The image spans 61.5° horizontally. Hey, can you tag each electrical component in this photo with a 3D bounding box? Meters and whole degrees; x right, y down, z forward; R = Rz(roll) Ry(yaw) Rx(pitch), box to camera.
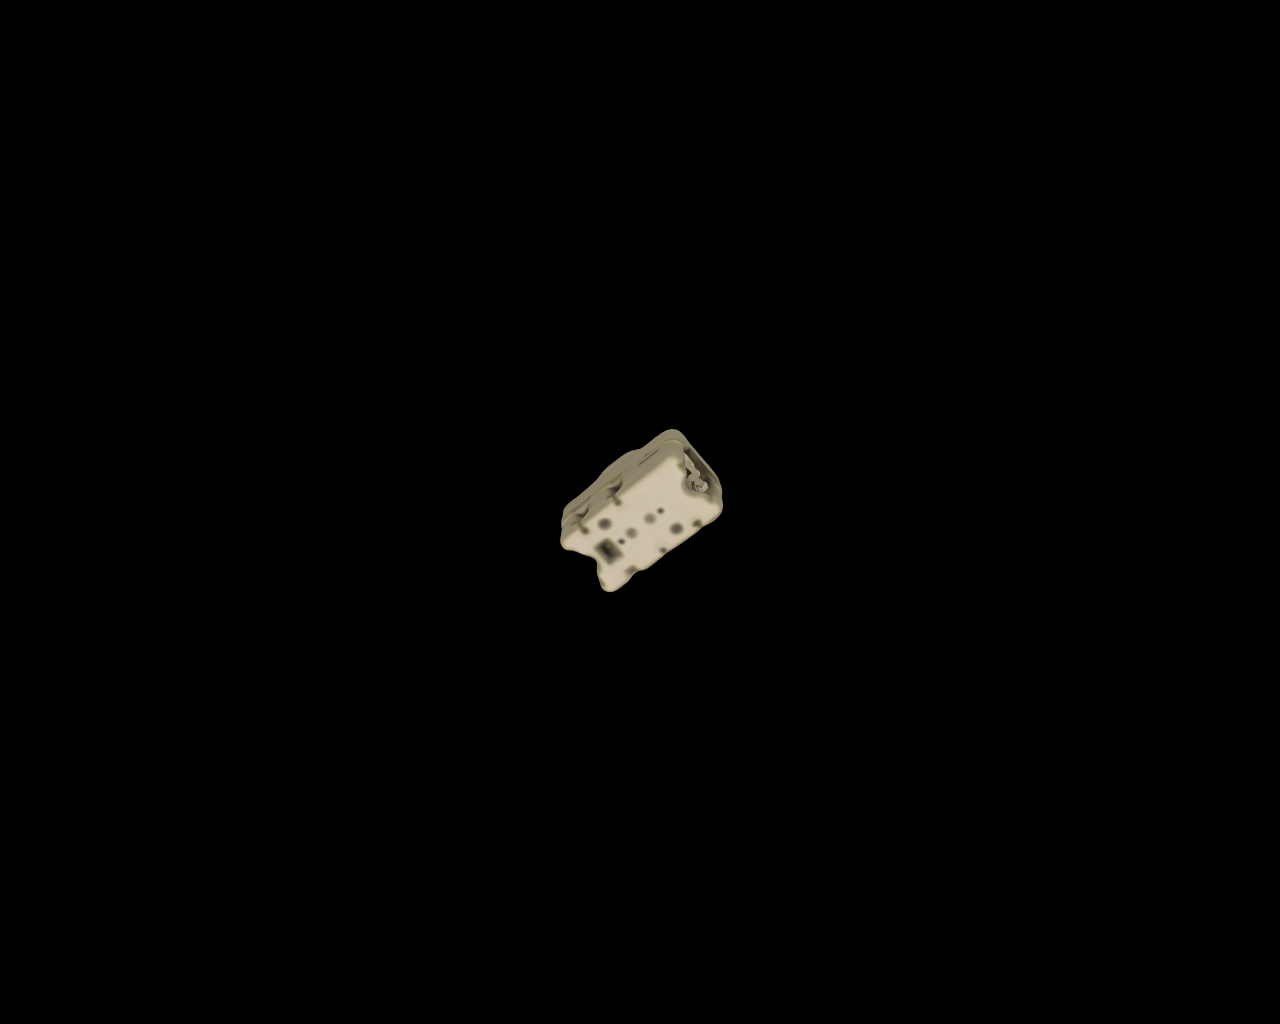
[{"bbox_3d":[0.001,-0.003,0.650,0.089,0.050,0.056,-36,19,15],"label":"electrical component"}]
